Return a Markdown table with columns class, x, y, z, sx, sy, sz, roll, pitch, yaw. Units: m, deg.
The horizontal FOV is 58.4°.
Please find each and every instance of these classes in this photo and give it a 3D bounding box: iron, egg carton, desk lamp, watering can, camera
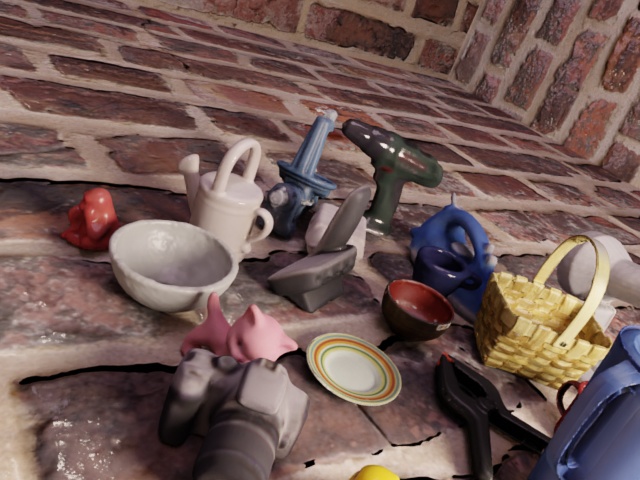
| class | x | y | z | sx | sy | sz | roll | pitch | yaw |
| --- | --- | --- | --- | --- | --- | --- | --- | --- | --- |
| iron | 0.266 | 0.026 | 1.054 | 0.119 | 0.141 | 0.257 | 9 | 29 | -23 |
| egg carton | 0.029 | -0.008 | 1.025 | 0.107 | 0.069 | 0.150 | 19 | 27 | -4 |
| desk lamp | 0.474 | 0.116 | 0.958 | 0.118 | 0.213 | 0.203 | 10 | 29 | -22 |
| watering can | -0.145 | -0.069 | 0.872 | 0.173 | 0.194 | 0.101 | 20 | 27 | -2 |
| camera | -0.087 | 0.180 | 0.554 | 0.143 | 0.101 | 0.137 | 20 | 27 | -2 |

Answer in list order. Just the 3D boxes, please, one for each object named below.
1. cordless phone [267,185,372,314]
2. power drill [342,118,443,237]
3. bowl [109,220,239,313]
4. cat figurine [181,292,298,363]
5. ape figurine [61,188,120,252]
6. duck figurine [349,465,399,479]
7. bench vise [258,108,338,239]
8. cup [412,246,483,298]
| class | x | y | z | sx | sy | sz | roll | pitch | yaw |
| --- | --- | --- | --- | --- | --- | --- | --- | --- | --- |
| cordless phone | 0.008 | 0.003 | 0.859 | 0.094 | 0.185 | 0.148 | 30 | 28 | 17 |
| power drill | 0.120 | -0.117 | 1.139 | 0.230 | 0.208 | 0.075 | 12 | 28 | -18 |
| bowl | -0.197 | 0.045 | 0.755 | 0.167 | 0.075 | 0.167 | 17 | 27 | -9 |
| cat figurine | -0.092 | 0.111 | 0.660 | 0.127 | 0.118 | 0.067 | 36 | 30 | 27 |
| ape figurine | -0.313 | -0.032 | 0.793 | 0.076 | 0.092 | 0.077 | 6 | 30 | -27 |
| duck figurine | 0.047 | 0.249 | 0.539 | 0.105 | 0.086 | 0.077 | 8 | 29 | -25 |
| bench vise | -0.020 | -0.119 | 1.027 | 0.121 | 0.220 | 0.207 | 18 | 27 | -7 |
| cup | 0.204 | 0.075 | 0.968 | 0.117 | 0.095 | 0.092 | 23 | 27 | 3 |
